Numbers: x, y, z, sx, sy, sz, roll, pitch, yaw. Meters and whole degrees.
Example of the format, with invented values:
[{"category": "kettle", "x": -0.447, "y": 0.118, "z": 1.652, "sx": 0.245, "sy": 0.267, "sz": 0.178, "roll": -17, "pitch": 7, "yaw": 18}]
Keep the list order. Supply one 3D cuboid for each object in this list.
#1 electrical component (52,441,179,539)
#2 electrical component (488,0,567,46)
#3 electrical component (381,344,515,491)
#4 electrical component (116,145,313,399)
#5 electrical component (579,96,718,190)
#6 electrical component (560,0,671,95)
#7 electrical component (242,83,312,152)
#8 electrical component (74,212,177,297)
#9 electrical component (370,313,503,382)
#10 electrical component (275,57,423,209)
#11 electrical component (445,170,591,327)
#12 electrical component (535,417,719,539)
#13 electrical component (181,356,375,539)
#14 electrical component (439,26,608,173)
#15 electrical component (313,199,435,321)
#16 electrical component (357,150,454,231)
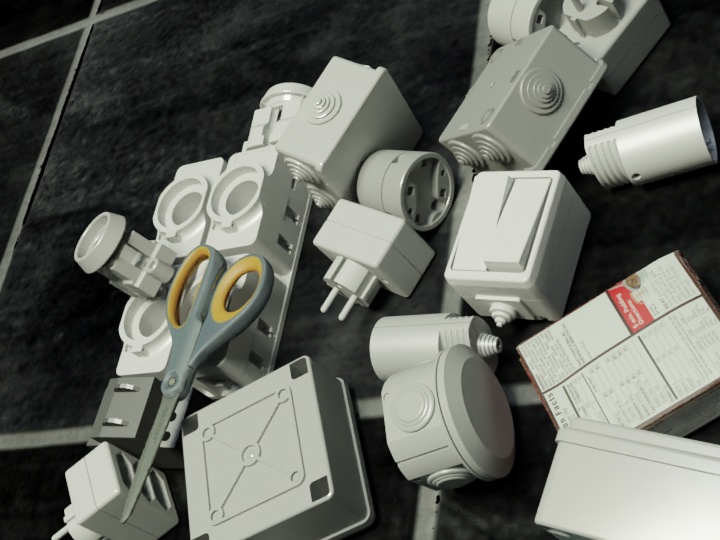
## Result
[{"category": "electrical component", "x": -0.180, "y": 0.170, "z": 0.751, "sx": 0.077, "sy": 0.066, "sz": 0.047, "roll": -38, "pitch": 46, "yaw": 9}, {"category": "electrical component", "x": 0.126, "y": -0.182, "z": 0.777, "sx": 0.055, "sy": 0.055, "sz": 0.047, "roll": -53, "pitch": 42, "yaw": -6}, {"category": "electrical component", "x": 0.053, "y": 0.088, "z": 0.628, "sx": 0.051, "sy": 0.080, "sz": 0.080, "roll": -24, "pitch": 49, "yaw": 27}, {"category": "electrical component", "x": -0.110, "y": 0.001, "z": 0.819, "sx": 0.105, "sy": 0.060, "sz": 0.186, "roll": -8, "pitch": 57, "yaw": 32}, {"category": "electrical component", "x": 0.177, "y": -0.076, "z": 0.674, "sx": 0.081, "sy": 0.043, "sz": 0.043, "roll": -16, "pitch": 53, "yaw": 28}, {"category": "electrical component", "x": 0.162, "y": -0.171, "z": 0.726, "sx": 0.065, "sy": 0.077, "sz": 0.047, "roll": -52, "pitch": 45, "yaw": -5}, {"category": "electrical component", "x": -0.055, "y": -0.111, "z": 0.858, "sx": 0.078, "sy": 0.058, "sz": 0.057, "roll": -8, "pitch": 60, "yaw": 32}, {"category": "electrical component", "x": -0.172, "y": -0.010, "z": 0.781, "sx": 0.066, "sy": 0.055, "sz": 0.048, "roll": 1, "pitch": 60, "yaw": 55}, {"category": "electrical component", "x": 0.052, "y": 0.049, "z": 0.680, "sx": 0.081, "sy": 0.043, "sz": 0.043, "roll": -5, "pitch": 58, "yaw": 34}, {"category": "electrical component", "x": -0.008, "y": -0.095, "z": 0.785, "sx": 0.048, "sy": 0.099, "sz": 0.099, "roll": 25, "pitch": 77, "yaw": 31}, {"category": "electrical component", "x": 0.097, "y": -0.012, "z": 0.676, "sx": 0.062, "sy": 0.061, "sz": 0.096, "roll": 3, "pitch": 63, "yaw": 37}, {"category": "electrical component", "x": 0.156, "y": 0.121, "z": 0.509, "sx": 0.109, "sy": 0.109, "sz": 0.056, "roll": 7, "pitch": 68, "yaw": 39}, {"category": "electrical component", "x": -0.055, "y": 0.129, "z": 0.695, "sx": 0.109, "sy": 0.056, "sz": 0.108, "roll": -28, "pitch": 48, "yaw": 18}, {"category": "electrical component", "x": 0.106, "y": -0.110, "z": 0.720, "sx": 0.099, "sy": 0.048, "sz": 0.100, "roll": -57, "pitch": 15, "yaw": -10}, {"category": "electrical component", "x": 0.000, "y": 0.000, "z": 0.749, "sx": 0.066, "sy": 0.047, "sz": 0.076, "roll": 21, "pitch": 75, "yaw": 43}, {"category": "electrical component", "x": 0.031, "y": -0.058, "z": 0.762, "sx": 0.047, "sy": 0.055, "sz": 0.055, "roll": 15, "pitch": 71, "yaw": 45}]
